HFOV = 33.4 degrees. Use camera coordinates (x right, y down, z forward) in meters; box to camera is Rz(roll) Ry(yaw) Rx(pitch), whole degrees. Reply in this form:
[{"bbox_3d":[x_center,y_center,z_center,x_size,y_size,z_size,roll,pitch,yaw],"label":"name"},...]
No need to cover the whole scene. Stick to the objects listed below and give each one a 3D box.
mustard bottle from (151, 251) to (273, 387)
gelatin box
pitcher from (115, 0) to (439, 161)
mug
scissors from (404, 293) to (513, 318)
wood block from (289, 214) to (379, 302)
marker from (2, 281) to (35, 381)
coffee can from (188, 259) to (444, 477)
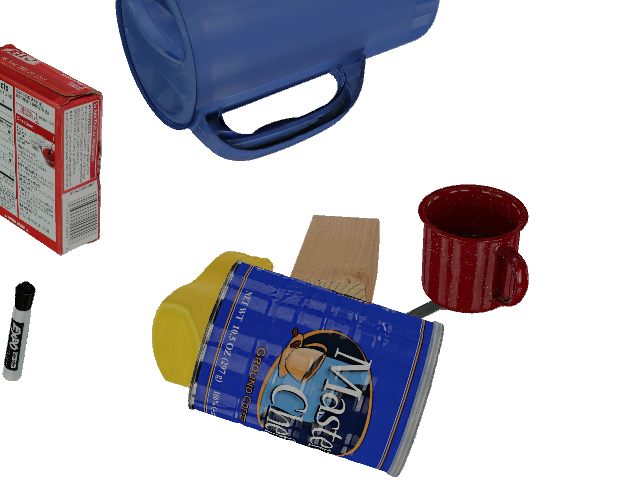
[{"bbox_3d":[-0.100,0.065,1.106,0.058,0.096,0.191,12,29,22],"label":"mustard bottle"},{"bbox_3d":[-0.147,-0.048,0.555,0.073,0.089,0.030,29,37,30],"label":"gelatin box"},{"bbox_3d":[-0.024,-0.173,0.840,0.242,0.149,0.145,-21,37,-26],"label":"pitcher"},{"bbox_3d":[0.137,0.014,0.918,0.093,0.081,0.117,-21,38,-28],"label":"mug"},{"bbox_3d":[0.125,0.049,1.117,0.201,0.016,0.096,-7,40,-30],"label":"scissors"},{"bbox_3d":[0.020,0.048,1.319,0.091,0.090,0.206,4,23,6],"label":"wood block"},{"bbox_3d":[-0.299,0.090,1.059,0.020,0.121,0.020,13,33,-9],"label":"marker"},{"bbox_3d":[-0.002,0.082,0.690,0.140,0.103,0.103,18,1,3],"label":"coffee can"}]
